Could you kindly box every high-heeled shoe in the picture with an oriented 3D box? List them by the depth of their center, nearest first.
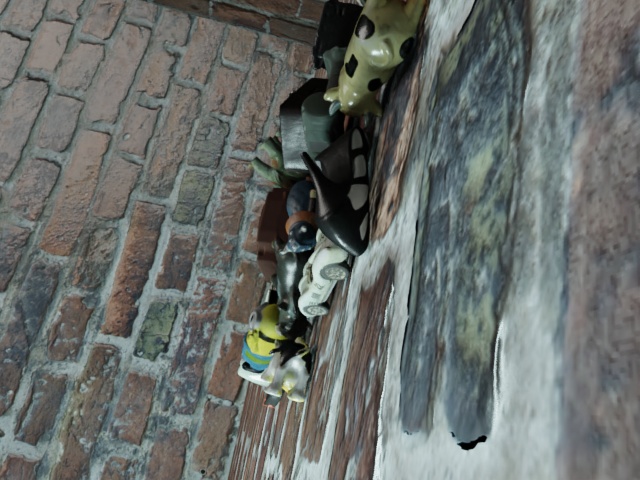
[{"bbox_3d":[0.049,-0.069,0.725,0.086,0.145,0.249,-32,0,28],"label":"high-heeled shoe"}]

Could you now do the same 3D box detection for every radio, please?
[{"bbox_3d":[-0.009,-0.223,1.035,0.230,0.073,0.130,-61,-26,-57],"label":"radio"}]

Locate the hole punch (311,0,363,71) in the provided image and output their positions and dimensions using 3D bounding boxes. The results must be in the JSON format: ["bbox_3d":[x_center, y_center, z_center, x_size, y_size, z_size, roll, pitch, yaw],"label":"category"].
[{"bbox_3d":[0.049,-0.355,0.967,0.092,0.116,0.142,-41,-35,-88],"label":"hole punch"}]

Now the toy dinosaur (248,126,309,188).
[{"bbox_3d":[-0.062,-0.174,1.311,0.131,0.192,0.405,-51,9,-7],"label":"toy dinosaur"}]

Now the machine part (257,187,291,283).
[{"bbox_3d":[-0.084,-0.007,1.265,0.200,0.087,0.201,78,-162,-63],"label":"machine part"}]

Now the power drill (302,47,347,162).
[{"bbox_3d":[0.024,-0.196,0.895,0.231,0.086,0.207,68,-142,-65],"label":"power drill"}]

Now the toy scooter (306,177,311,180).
[{"bbox_3d":[-0.008,-0.087,1.066,0.183,0.075,0.135,108,173,-67],"label":"toy scooter"}]

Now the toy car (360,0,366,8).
[{"bbox_3d":[0.110,-0.408,0.751,0.089,0.053,0.202,-4,72,52],"label":"toy car"}]

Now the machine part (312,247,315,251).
[{"bbox_3d":[-0.002,-0.003,0.996,0.139,0.039,0.084,142,136,-72],"label":"machine part"}]

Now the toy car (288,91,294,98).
[{"bbox_3d":[-0.005,-0.293,1.277,0.103,0.162,0.109,-27,-36,-34],"label":"toy car"}]

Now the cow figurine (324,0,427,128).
[{"bbox_3d":[0.067,-0.230,0.702,0.195,0.085,0.127,145,144,-79],"label":"cow figurine"}]

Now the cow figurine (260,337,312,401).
[{"bbox_3d":[-0.054,0.203,0.905,0.167,0.068,0.098,179,109,-80],"label":"cow figurine"}]

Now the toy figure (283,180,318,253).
[{"bbox_3d":[-0.024,-0.034,0.839,0.154,0.058,0.064,-90,9,-48],"label":"toy figure"}]

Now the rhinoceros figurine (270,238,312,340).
[{"bbox_3d":[-0.044,0.083,0.932,0.112,0.073,0.190,-117,27,-59],"label":"rhinoceros figurine"}]

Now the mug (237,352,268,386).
[{"bbox_3d":[-0.128,0.279,1.211,0.110,0.107,0.080,-111,36,-75],"label":"mug"}]

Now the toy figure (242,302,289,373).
[{"bbox_3d":[-0.103,0.192,1.048,0.082,0.089,0.180,-102,21,-46],"label":"toy figure"}]

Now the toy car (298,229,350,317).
[{"bbox_3d":[0.004,0.045,0.780,0.201,0.056,0.073,113,168,-54],"label":"toy car"}]
